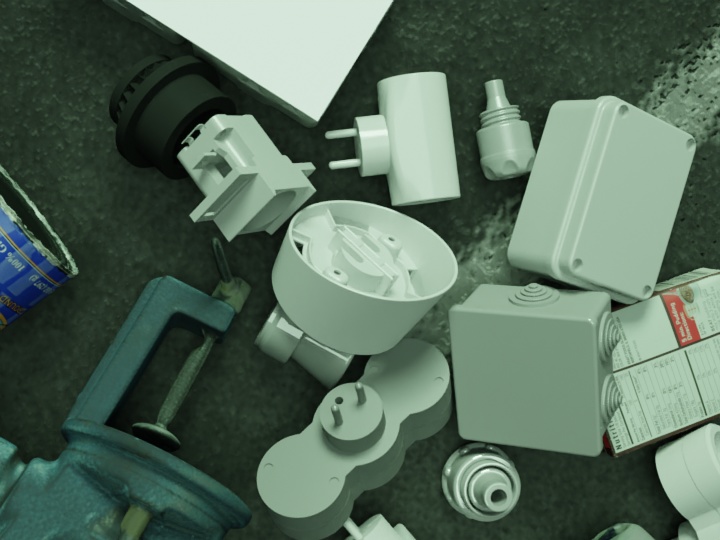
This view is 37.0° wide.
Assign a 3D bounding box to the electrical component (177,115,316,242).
[{"bbox_3d":[-0.068,-0.056,0.622,0.042,0.081,0.063,-41,77,25],"label":"electrical component"}]

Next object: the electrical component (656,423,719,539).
[{"bbox_3d":[0.229,0.172,0.684,0.074,0.052,0.138,-34,88,31],"label":"electrical component"}]

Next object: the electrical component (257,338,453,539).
[{"bbox_3d":[-0.003,0.091,0.630,0.138,0.073,0.052,-41,59,-19],"label":"electrical component"}]

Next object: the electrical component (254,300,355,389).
[{"bbox_3d":[-0.031,0.041,0.660,0.055,0.045,0.045,29,87,-5],"label":"electrical component"}]

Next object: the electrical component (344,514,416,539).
[{"bbox_3d":[0.011,0.175,0.653,0.047,0.066,0.076,-40,92,-5],"label":"electrical component"}]

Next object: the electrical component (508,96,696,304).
[{"bbox_3d":[0.149,-0.043,0.660,0.078,0.057,0.113,18,88,-30],"label":"electrical component"}]

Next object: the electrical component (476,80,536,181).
[{"bbox_3d":[0.090,-0.089,0.679,0.035,0.035,0.061,-10,88,-6],"label":"electrical component"}]

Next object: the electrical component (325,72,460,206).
[{"bbox_3d":[0.019,-0.078,0.666,0.079,0.043,0.077,-7,90,-6],"label":"electrical component"}]

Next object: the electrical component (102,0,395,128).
[{"bbox_3d":[-0.079,-0.179,0.648,0.186,0.060,0.105,32,87,-5],"label":"electrical component"}]

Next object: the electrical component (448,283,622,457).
[{"bbox_3d":[0.105,0.057,0.644,0.100,0.048,0.099,4,113,27],"label":"electrical component"}]

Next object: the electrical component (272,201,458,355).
[{"bbox_3d":[0.000,0.000,0.635,0.099,0.099,0.064,28,128,-5],"label":"electrical component"}]

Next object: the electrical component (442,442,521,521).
[{"bbox_3d":[0.078,0.134,0.662,0.048,0.062,0.048,0,90,-6],"label":"electrical component"}]
